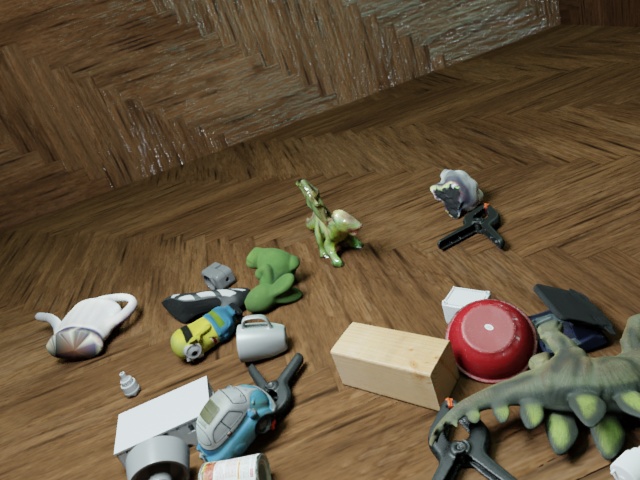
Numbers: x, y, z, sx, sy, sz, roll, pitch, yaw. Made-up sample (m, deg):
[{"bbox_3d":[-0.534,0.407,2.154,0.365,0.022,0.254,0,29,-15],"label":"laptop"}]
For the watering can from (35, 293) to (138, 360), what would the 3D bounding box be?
[{"bbox_3d":[-0.680,0.240,1.433,0.347,0.102,0.229,-13,28,10],"label":"watering can"}]

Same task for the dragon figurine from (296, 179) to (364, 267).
[{"bbox_3d":[0.004,-0.073,1.445,0.123,0.238,0.415,-32,31,-15],"label":"dragon figurine"}]

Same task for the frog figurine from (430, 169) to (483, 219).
[{"bbox_3d":[0.404,-0.150,1.467,0.139,0.120,0.162,37,43,21],"label":"frog figurine"}]
